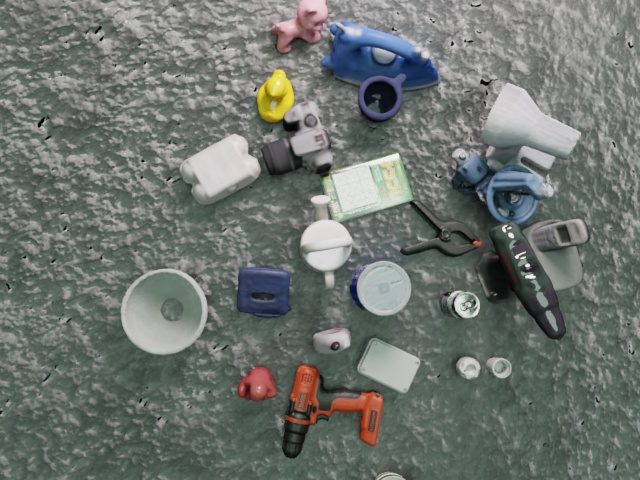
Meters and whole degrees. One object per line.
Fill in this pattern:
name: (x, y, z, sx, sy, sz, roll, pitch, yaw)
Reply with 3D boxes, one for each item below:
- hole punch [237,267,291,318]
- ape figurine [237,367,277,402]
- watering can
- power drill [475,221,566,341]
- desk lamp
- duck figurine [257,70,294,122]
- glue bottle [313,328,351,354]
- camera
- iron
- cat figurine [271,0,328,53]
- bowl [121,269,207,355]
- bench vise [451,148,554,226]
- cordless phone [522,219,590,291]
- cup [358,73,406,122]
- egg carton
hole punch: (-0.110, 0.105, 1.146, 0.108, 0.091, 0.101, 4, 86, -3)
ape figurine: (-0.123, 0.294, 1.131, 0.078, 0.092, 0.076, 23, 85, -1)
watering can: (0.008, 0.004, 1.108, 0.101, 0.194, 0.173, -29, 88, -5)
power drill: (0.384, 0.079, 1.118, 0.075, 0.208, 0.230, -23, 87, -4)
desk lamp: (0.405, -0.201, 1.136, 0.203, 0.213, 0.118, 29, 85, -1)
duck figurine: (-0.092, -0.299, 1.178, 0.077, 0.086, 0.105, 15, 85, -2)
glue bottle: (0.027, 0.198, 1.106, 0.078, 0.173, 0.037, -14, 87, -4)
camera: (-0.053, -0.197, 1.166, 0.137, 0.100, 0.143, -19, 87, -4)
iron: (0.138, -0.382, 1.170, 0.258, 0.141, 0.119, 13, 85, -2)
cat figurine: (-0.037, -0.452, 1.177, 0.128, 0.117, 0.067, -23, 87, -4)
bowl: (-0.303, 0.142, 1.140, 0.167, 0.074, 0.167, 0, 86, -3)
bench vise: (0.351, -0.102, 1.123, 0.207, 0.219, 0.121, 20, 85, -1)
cordless phone: (0.482, 0.028, 1.139, 0.094, 0.185, 0.148, -19, 87, -4)
cup: (0.128, -0.291, 1.186, 0.092, 0.095, 0.118, 45, 85, 1)
egg carton: (-0.202, -0.142, 1.169, 0.150, 0.069, 0.107, -31, 88, -5)
